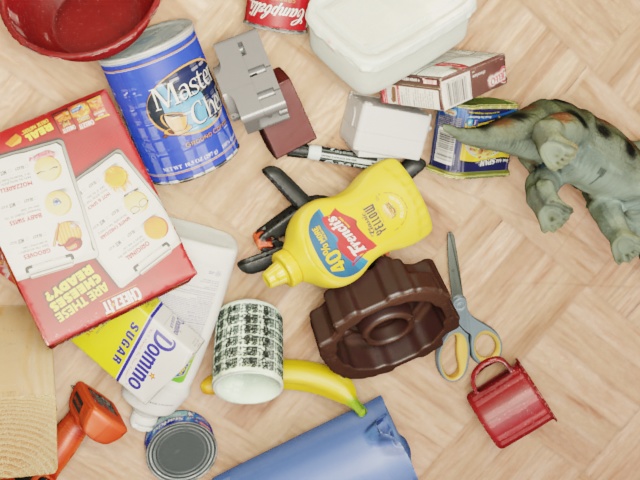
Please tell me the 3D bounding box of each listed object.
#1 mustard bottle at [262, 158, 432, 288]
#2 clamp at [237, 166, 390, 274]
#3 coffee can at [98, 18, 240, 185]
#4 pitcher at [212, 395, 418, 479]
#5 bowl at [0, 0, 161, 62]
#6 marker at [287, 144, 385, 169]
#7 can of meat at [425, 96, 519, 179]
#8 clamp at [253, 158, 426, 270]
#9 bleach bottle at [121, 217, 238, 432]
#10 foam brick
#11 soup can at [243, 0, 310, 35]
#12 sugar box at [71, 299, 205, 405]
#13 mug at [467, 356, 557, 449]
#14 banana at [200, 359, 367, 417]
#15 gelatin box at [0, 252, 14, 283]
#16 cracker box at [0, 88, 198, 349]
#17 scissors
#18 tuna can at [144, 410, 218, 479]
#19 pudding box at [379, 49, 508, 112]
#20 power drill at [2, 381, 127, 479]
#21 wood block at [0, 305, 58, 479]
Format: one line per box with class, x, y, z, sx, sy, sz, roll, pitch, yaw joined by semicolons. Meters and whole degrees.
mustard bottle;0.021;-0.004;1.137;0.191;0.058;0.096;-31;100;-18
clamp;-0.008;0.001;1.182;0.171;0.039;0.120;23;99;-16
coffee can;-0.153;-0.141;1.092;0.102;0.103;0.140;-23;115;-6
pitcher;-0.003;0.300;1.302;0.243;0.145;0.149;-23;103;-2
bowl;-0.224;-0.230;1.036;0.162;0.162;0.055;-24;156;-5
marker;0.018;-0.094;1.193;0.121;0.020;0.020;9;109;-8
can of meat;0.173;-0.117;1.203;0.101;0.058;0.084;-6;111;-36
clamp;0.029;-0.018;1.226;0.209;0.036;0.164;1;107;-14
bleach bottle;-0.175;0.103;1.206;0.102;0.068;0.251;15;109;-15
foam brick;-0.046;-0.137;1.150;0.051;0.053;0.078;-27;115;-4
soup can;-0.037;-0.268;1.093;0.068;0.068;0.102;5;109;-17
sugar box;-0.221;0.087;1.149;0.176;0.048;0.093;43;113;-4
mug;0.233;0.200;1.341;0.081;0.093;0.117;-33;106;5
banana;-0.042;0.167;1.263;0.197;0.069;0.037;8;112;-7
gelatin box;-0.315;0.000;1.144;0.089;0.030;0.073;-45;116;5
cracker box;-0.245;-0.021;1.076;0.164;0.072;0.214;-26;87;-15
scissors;0.189;0.084;1.321;0.096;0.016;0.202;0;111;-17
tuna can;-0.167;0.248;1.280;0.086;0.034;0.086;-5;112;-13
pudding box;0.131;-0.173;1.140;0.113;0.090;0.039;-25;117;-39
power drill;-0.295;0.258;1.178;0.057;0.185;0.187;42;86;-26
wood block;-0.320;0.151;1.105;0.090;0.206;0.091;-2;111;-15
